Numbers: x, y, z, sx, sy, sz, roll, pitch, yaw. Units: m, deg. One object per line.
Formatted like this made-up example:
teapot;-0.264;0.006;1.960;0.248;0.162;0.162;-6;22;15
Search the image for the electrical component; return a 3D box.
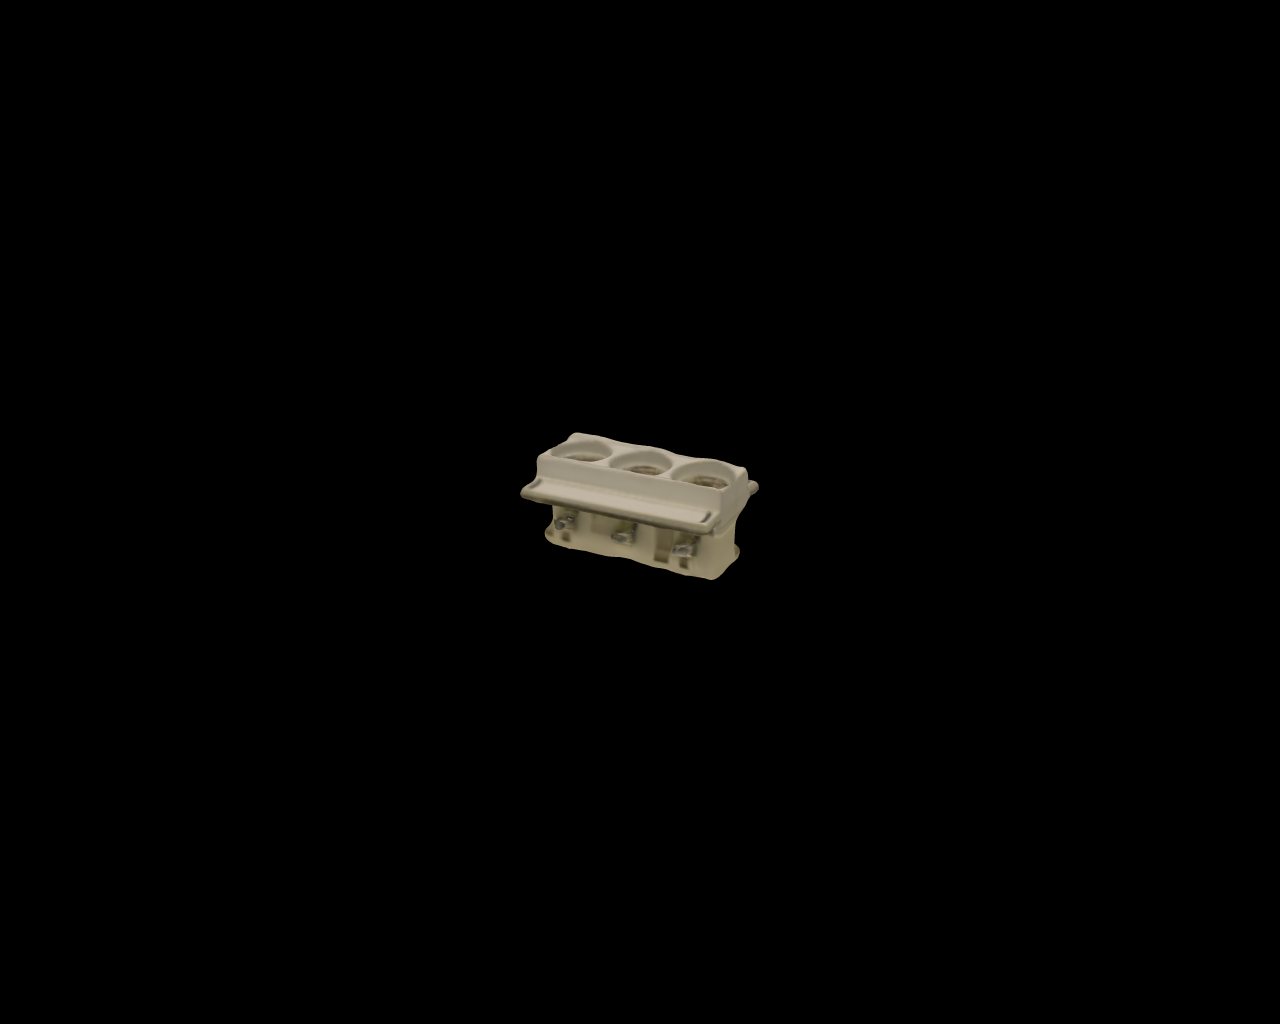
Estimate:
electrical component;0.001;-0.003;0.650;0.121;0.063;0.079;12;28;25
